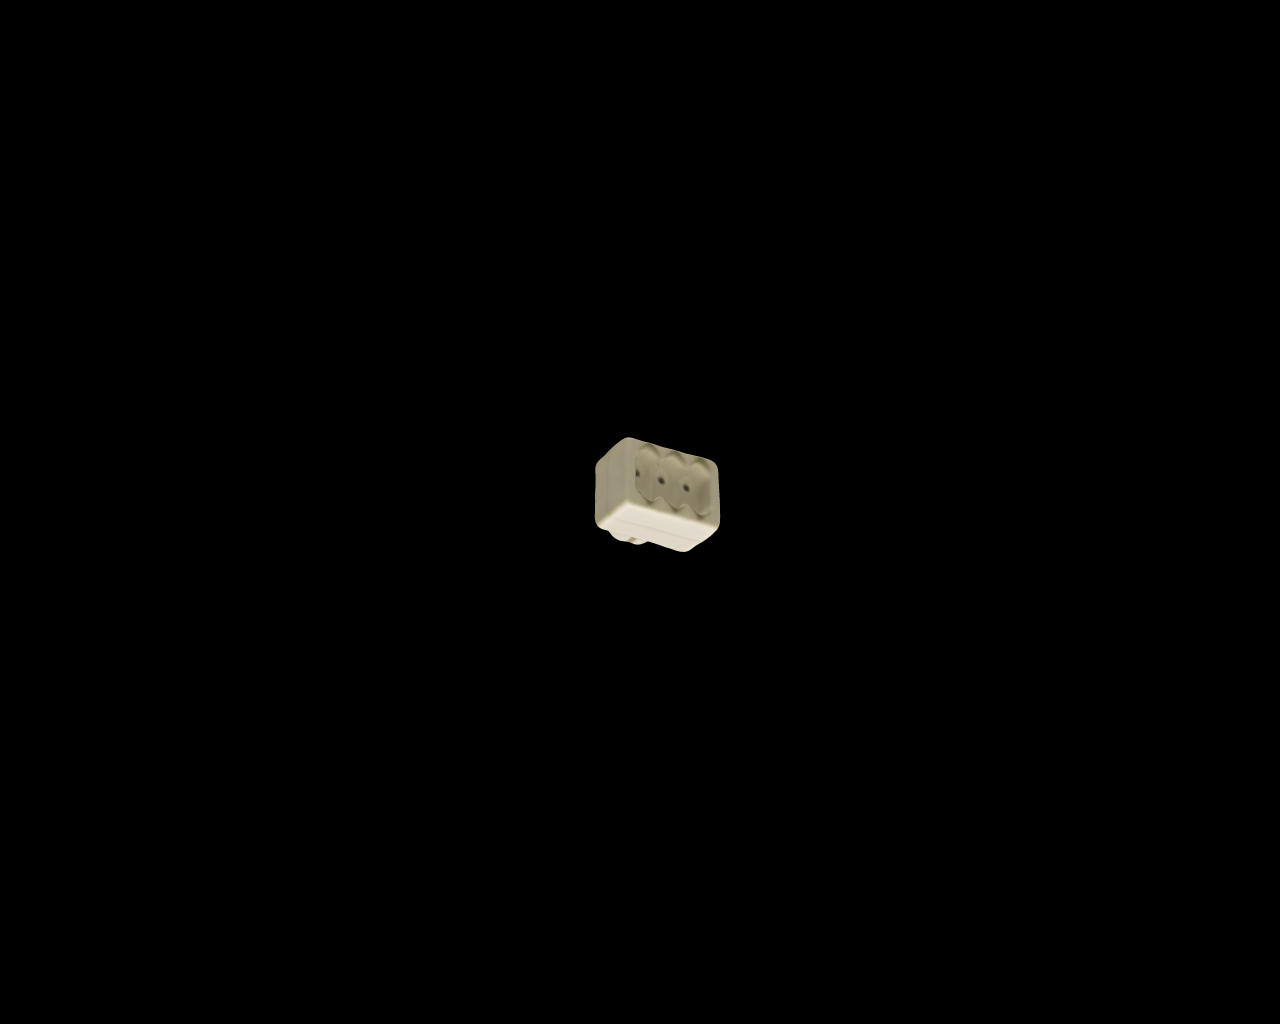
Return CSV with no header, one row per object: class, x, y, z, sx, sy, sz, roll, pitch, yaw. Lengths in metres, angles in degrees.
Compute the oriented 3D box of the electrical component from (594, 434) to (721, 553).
electrical component,0.001,-0.003,0.650,0.066,0.047,0.076,15,-32,-27
